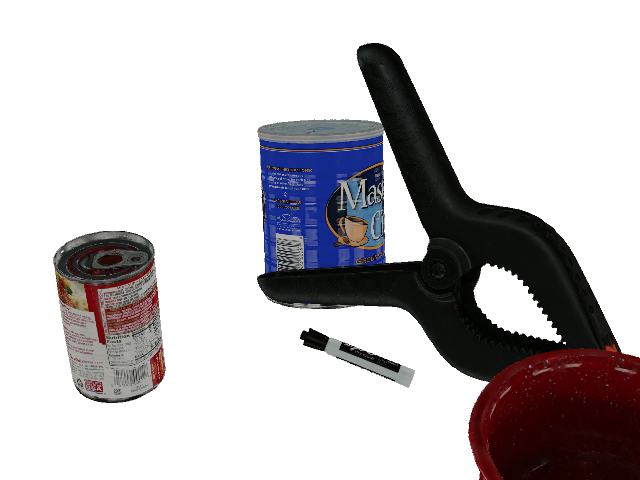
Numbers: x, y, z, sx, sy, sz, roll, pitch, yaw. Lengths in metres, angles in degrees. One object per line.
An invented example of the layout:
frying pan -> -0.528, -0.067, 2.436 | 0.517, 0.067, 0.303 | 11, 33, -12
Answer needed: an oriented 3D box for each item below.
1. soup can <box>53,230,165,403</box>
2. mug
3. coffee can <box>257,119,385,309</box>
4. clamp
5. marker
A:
soup can -> -0.145, 0.054, 0.745 | 0.068, 0.102, 0.068 | -1, 29, 0
mug -> 0.110, 0.101, 0.386 | 0.117, 0.081, 0.093 | 5, 36, 8
coffee can -> 0.002, -0.025, 0.879 | 0.103, 0.140, 0.103 | -2, 12, 0
clamp -> 0.069, 0.002, 0.565 | 0.210, 0.165, 0.036 | 29, 26, 25
marker -> 0.036, 0.118, 1.081 | 0.121, 0.020, 0.020 | 22, 2, 6
